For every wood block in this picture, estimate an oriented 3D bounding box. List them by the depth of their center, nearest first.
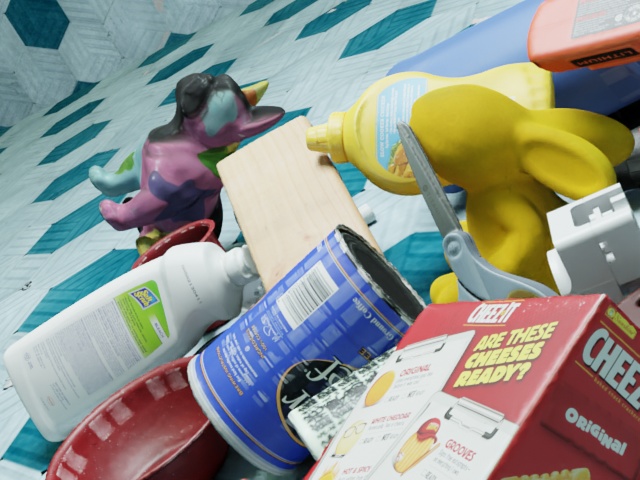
[{"bbox_3d":[-0.005,0.001,0.858,0.090,0.090,0.206,-29,39,2],"label":"wood block"}]

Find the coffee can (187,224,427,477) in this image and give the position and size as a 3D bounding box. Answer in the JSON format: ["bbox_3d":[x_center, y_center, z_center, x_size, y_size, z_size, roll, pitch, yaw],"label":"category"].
[{"bbox_3d":[-0.003,0.073,0.710,0.140,0.102,0.103,-43,18,11],"label":"coffee can"}]

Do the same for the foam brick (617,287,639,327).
[{"bbox_3d":[0.203,0.056,0.583,0.053,0.051,0.078,-36,20,-15],"label":"foam brick"}]

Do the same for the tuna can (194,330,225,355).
[{"bbox_3d":[-0.069,0.104,0.877,0.086,0.033,0.086,-27,20,11],"label":"tuna can"}]

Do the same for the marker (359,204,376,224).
[{"bbox_3d":[0.000,0.005,1.037,0.121,0.020,0.020,-33,20,-7],"label":"marker"}]

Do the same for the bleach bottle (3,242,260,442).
[{"bbox_3d":[-0.151,0.079,0.911,0.251,0.102,0.068,-29,1,23],"label":"bleach bottle"}]

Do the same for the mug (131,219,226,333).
[{"bbox_3d":[-0.121,0.043,1.023,0.093,0.081,0.117,-30,19,3],"label":"mug"}]

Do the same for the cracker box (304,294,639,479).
[{"bbox_3d":[0.053,0.130,0.496,0.213,0.072,0.164,-53,14,-17],"label":"cracker box"}]

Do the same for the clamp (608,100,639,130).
[{"bbox_3d":[0.272,-0.114,0.906,0.120,0.039,0.171,-30,22,38],"label":"clamp"}]

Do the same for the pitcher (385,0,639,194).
[{"bbox_3d":[0.182,-0.142,0.913,0.243,0.144,0.149,-24,50,47],"label":"pitcher"}]

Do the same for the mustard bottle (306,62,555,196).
[{"bbox_3d":[0.083,-0.082,0.821,0.192,0.096,0.058,-1,-12,15],"label":"mustard bottle"}]

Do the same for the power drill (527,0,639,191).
[{"bbox_3d":[0.221,-0.097,0.726,0.185,0.187,0.057,-12,55,42],"label":"power drill"}]

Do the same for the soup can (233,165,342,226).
[{"bbox_3d":[-0.032,-0.042,1.122,0.102,0.068,0.069,-42,23,-29],"label":"soup can"}]

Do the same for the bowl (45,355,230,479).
[{"bbox_3d":[-0.122,0.157,0.793,0.162,0.055,0.162,-27,20,10],"label":"bowl"}]

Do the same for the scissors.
[{"bbox_3d":[0.103,0.007,0.659,0.016,0.202,0.096,-2,-13,-44],"label":"scissors"}]
